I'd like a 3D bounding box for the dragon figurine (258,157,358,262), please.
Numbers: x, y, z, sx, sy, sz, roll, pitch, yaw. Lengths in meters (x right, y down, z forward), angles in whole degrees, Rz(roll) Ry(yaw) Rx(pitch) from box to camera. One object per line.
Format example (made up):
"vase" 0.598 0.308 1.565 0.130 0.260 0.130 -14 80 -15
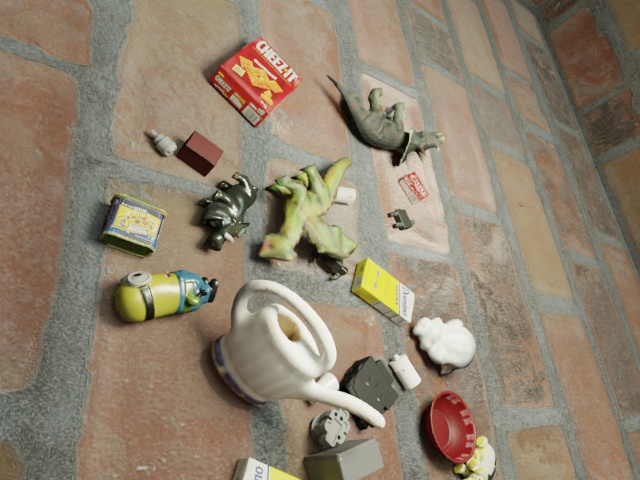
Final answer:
"dragon figurine" 0.004 -0.062 1.227 0.415 0.120 0.243 -25 86 -42

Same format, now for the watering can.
"watering can" -0.055 0.235 0.933 0.347 0.222 0.105 54 25 -2

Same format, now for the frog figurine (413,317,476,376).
"frog figurine" 0.321 0.253 1.320 0.139 0.122 0.158 -44 110 -27
